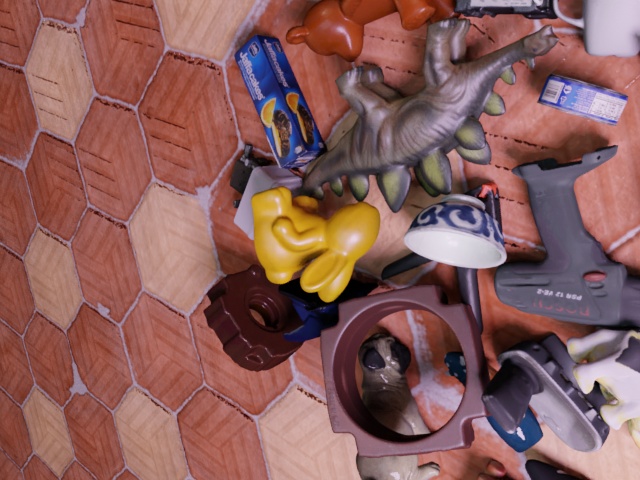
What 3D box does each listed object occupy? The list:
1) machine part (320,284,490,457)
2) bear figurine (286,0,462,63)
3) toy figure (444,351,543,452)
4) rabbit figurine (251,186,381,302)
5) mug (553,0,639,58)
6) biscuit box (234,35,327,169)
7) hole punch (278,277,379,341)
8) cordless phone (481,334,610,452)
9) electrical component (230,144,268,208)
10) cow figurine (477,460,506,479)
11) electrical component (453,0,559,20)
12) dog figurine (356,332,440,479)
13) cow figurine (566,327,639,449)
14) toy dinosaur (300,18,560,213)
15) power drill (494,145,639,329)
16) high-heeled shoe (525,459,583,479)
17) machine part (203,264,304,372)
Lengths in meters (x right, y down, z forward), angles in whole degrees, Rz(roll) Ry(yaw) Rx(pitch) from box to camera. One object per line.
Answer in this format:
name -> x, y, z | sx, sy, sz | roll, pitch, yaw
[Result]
machine part -> 0.110, 0.168, 0.694 | 0.201, 0.087, 0.201 | -15, 71, 21
bear figurine -> 0.060, -0.285, 0.700 | 0.196, 0.120, 0.132 | -33, 84, 38
toy figure -> 0.230, 0.210, 0.725 | 0.154, 0.058, 0.064 | 52, 123, 19
rabbit figurine -> -0.002, -0.002, 0.736 | 0.173, 0.121, 0.162 | -7, 68, 22
mug -> 0.299, -0.245, 0.554 | 0.110, 0.081, 0.107 | 4, 111, 12
biscuit box -> -0.063, -0.215, 0.838 | 0.059, 0.063, 0.202 | -27, 84, 36
hole punch -> 0.009, 0.109, 0.821 | 0.116, 0.142, 0.092 | 12, 108, 46
cordless phone -> 0.259, 0.197, 0.622 | 0.088, 0.184, 0.147 | -47, 73, 29
electrical component -> -0.122, -0.102, 0.917 | 0.078, 0.045, 0.102 | 39, 120, 21
cow figurine -> 0.286, 0.402, 0.711 | 0.195, 0.085, 0.127 | 25, 108, 26
electrical component -> 0.223, -0.323, 0.611 | 0.115, 0.058, 0.134 | 17, 110, 30
dog figurine -> 0.086, 0.246, 0.772 | 0.121, 0.172, 0.190 | -23, 94, 26
cow figurine -> 0.360, 0.167, 0.599 | 0.098, 0.068, 0.167 | -33, 108, 31
toy dinosaur -> 0.098, -0.140, 0.716 | 0.472, 0.105, 0.198 | -19, 93, 48
power drill -> 0.312, -0.001, 0.613 | 0.232, 0.086, 0.207 | -5, 105, 39
high-heeled shoe -> 0.381, 0.318, 0.629 | 0.249, 0.086, 0.145 | 38, 115, 19
machine part -> -0.100, 0.125, 0.877 | 0.056, 0.179, 0.179 | -43, 75, 32
